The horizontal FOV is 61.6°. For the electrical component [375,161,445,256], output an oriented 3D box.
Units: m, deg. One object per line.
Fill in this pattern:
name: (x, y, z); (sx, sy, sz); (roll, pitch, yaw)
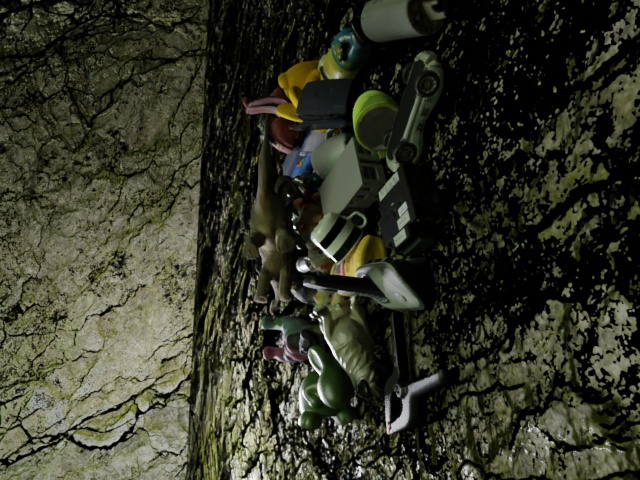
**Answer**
electrical component: (0.146, -0.044, 0.886); (0.115, 0.058, 0.134); (127, 138, -58)

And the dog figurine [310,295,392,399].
dog figurine: (0.067, 0.209, 1.037); (0.172, 0.121, 0.190); (27, -138, -79)

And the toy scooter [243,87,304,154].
toy scooter: (-0.114, -0.289, 1.279); (0.075, 0.135, 0.184); (133, 132, -56)

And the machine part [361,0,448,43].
machine part: (0.136, -0.377, 0.902); (0.243, 0.079, 0.079); (-142, 56, -63)

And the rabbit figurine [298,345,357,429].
rabbit figurine: (0.028, 0.291, 1.069); (0.170, 0.121, 0.159); (121, 152, -65)

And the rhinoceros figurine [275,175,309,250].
rhinoceros figurine: (-0.061, -0.065, 1.317); (0.112, 0.073, 0.190); (4, 120, 46)

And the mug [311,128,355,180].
mug: (0.042, -0.192, 1.135); (0.107, 0.081, 0.109); (-22, 62, 54)

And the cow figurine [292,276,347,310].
cow figurine: (-0.007, 0.117, 1.201); (0.167, 0.098, 0.068); (-167, 85, -68)

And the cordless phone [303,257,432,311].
cordless phone: (0.075, 0.068, 0.885); (0.147, 0.184, 0.088); (163, 112, -67)

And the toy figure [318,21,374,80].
toy figure: (0.053, -0.372, 1.105); (0.180, 0.082, 0.089); (150, 121, -62)

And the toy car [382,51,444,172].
toy car: (0.153, -0.206, 0.883); (0.074, 0.056, 0.201); (-111, 32, -57)

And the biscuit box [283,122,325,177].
biscuit box: (-0.038, -0.227, 1.348); (0.202, 0.059, 0.063); (120, 144, -49)

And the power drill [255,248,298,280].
power drill: (-0.113, 0.021, 1.399); (0.207, 0.086, 0.232); (36, -134, -83)

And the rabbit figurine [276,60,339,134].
rabbit figurine: (-0.013, -0.314, 1.208); (0.122, 0.162, 0.173); (-43, 66, 45)

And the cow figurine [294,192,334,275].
cow figurine: (-0.002, -0.004, 1.193); (0.195, 0.085, 0.127); (-98, -17, -53)

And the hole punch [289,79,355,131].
hole punch: (0.015, -0.272, 1.087); (0.116, 0.142, 0.092); (-58, -33, -61)

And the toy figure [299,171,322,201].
toy figure: (-0.041, -0.126, 1.358); (0.064, 0.058, 0.154); (50, 151, -2)

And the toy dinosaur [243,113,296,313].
toy dinosaur: (-0.105, -0.028, 1.165); (0.199, 0.105, 0.470); (-90, 3, -53)

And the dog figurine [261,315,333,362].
dog figurine: (-0.018, 0.228, 1.230); (0.219, 0.191, 0.108); (-4, 80, 34)
